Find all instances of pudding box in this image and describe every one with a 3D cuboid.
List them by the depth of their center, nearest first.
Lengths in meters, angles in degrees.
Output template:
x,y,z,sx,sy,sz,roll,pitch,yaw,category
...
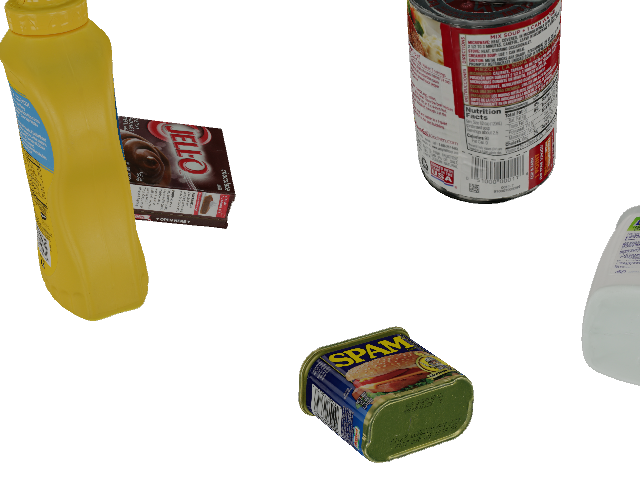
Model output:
x,y,z,sx,sy,sz,roll,pitch,yaw,category
-0.121,-0.057,0.874,0.090,0.039,0.113,5,35,-15,pudding box

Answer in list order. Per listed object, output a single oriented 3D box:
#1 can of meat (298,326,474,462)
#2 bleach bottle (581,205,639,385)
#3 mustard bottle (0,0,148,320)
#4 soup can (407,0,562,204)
x,y,z,sx,sy,sz,roll,pitch,yaw,category
0.049,0.112,0.777,0.101,0.057,0.084,-12,27,-31,can of meat
0.247,0.021,0.737,0.103,0.068,0.250,9,21,20,bleach bottle
-0.137,-0.058,0.581,0.058,0.192,0.096,-16,33,-20,mustard bottle
0.076,-0.075,0.490,0.068,0.102,0.068,-5,43,5,soup can
